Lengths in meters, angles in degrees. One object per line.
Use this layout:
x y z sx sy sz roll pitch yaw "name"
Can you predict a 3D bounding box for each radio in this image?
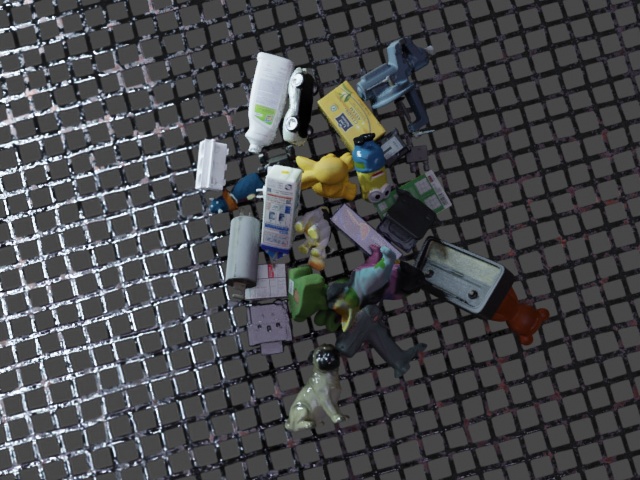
0.332 0.090 1.288 0.230 0.073 0.131 27 88 46 "radio"

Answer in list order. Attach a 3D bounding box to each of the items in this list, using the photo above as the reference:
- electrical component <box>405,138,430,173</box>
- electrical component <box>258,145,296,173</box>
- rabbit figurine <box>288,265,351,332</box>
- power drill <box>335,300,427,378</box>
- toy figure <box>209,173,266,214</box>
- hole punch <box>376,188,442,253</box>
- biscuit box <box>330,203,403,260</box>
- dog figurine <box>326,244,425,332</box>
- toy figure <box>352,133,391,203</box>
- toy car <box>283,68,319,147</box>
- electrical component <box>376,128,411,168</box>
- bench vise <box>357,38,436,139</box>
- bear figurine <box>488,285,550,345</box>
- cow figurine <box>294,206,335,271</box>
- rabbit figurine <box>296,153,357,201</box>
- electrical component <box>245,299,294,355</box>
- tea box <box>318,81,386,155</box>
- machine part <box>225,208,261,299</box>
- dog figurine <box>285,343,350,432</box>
0.254 -0.223 1.402 0.063 0.021 0.094 -8 85 -1 "electrical component"
-0.112 -0.208 1.382 0.102 0.078 0.045 -15 110 4 "electrical component"
0.018 0.145 1.326 0.170 0.121 0.159 -2 97 -24 "rabbit figurine"
0.164 0.222 1.338 0.207 0.086 0.232 41 76 -2 "power drill"
-0.213 -0.112 1.377 0.154 0.064 0.057 -34 124 2 "toy figure"
0.217 -0.044 1.350 0.142 0.092 0.116 37 56 8 "hole punch"
0.116 -0.006 1.366 0.203 0.059 0.063 41 87 3 "biscuit box"
0.123 0.126 1.269 0.191 0.108 0.219 34 90 -19 "dog figurine"
0.127 -0.177 1.338 0.082 0.089 0.180 -15 115 6 "toy figure"
-0.051 -0.342 1.384 0.056 0.073 0.201 3 84 36 "toy car"
0.167 -0.223 1.378 0.119 0.048 0.075 -33 86 9 "electrical component"
0.219 -0.379 1.371 0.224 0.129 0.240 -35 108 -13 "bench vise"
0.458 0.164 1.340 0.196 0.132 0.120 33 88 -16 "bear figurine"
-0.004 -0.004 1.340 0.068 0.167 0.098 20 53 25 "cow figurine"
0.019 -0.168 1.324 0.162 0.173 0.121 7 90 -4 "rabbit figurine"
-0.126 0.219 1.352 0.115 0.058 0.134 -9 85 1 "electrical component"
0.080 -0.309 1.386 0.098 0.068 0.169 -39 87 -4 "tea box"
-0.188 0.030 1.330 0.079 0.079 0.243 0 64 0 "machine part"
-0.020 0.365 1.331 0.172 0.121 0.190 -13 72 -4 "dog figurine"
